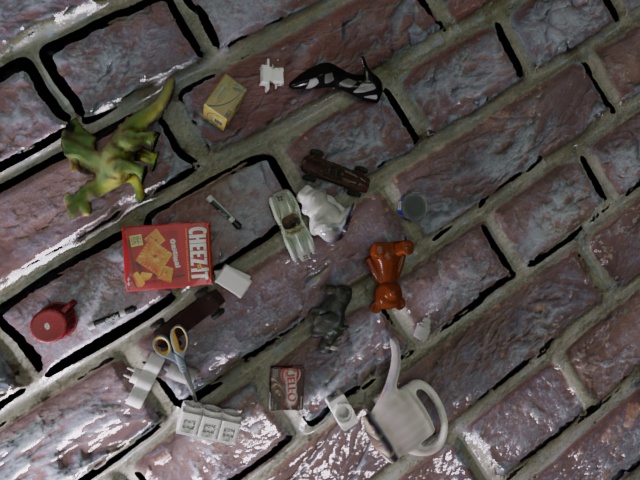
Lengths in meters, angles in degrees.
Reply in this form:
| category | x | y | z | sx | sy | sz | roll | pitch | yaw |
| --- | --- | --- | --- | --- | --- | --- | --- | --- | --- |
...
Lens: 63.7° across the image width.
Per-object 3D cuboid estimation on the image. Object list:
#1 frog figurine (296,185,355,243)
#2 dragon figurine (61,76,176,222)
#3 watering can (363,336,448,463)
| category | x | y | z | sx | sy | sz | roll | pitch | yaw |
| --- | --- | --- | --- | --- | --- | --- | --- | --- | --- |
| frog figurine | 0.004 | -0.070 | 1.383 | 0.159 | 0.120 | 0.140 | 21 | 56 | 4 |
| dragon figurine | -0.520 | -0.235 | 1.270 | 0.242 | 0.121 | 0.412 | 15 | 84 | -5 |
| watering can | 0.212 | 0.456 | 1.411 | 0.226 | 0.104 | 0.346 | -32 | 97 | -12 |
